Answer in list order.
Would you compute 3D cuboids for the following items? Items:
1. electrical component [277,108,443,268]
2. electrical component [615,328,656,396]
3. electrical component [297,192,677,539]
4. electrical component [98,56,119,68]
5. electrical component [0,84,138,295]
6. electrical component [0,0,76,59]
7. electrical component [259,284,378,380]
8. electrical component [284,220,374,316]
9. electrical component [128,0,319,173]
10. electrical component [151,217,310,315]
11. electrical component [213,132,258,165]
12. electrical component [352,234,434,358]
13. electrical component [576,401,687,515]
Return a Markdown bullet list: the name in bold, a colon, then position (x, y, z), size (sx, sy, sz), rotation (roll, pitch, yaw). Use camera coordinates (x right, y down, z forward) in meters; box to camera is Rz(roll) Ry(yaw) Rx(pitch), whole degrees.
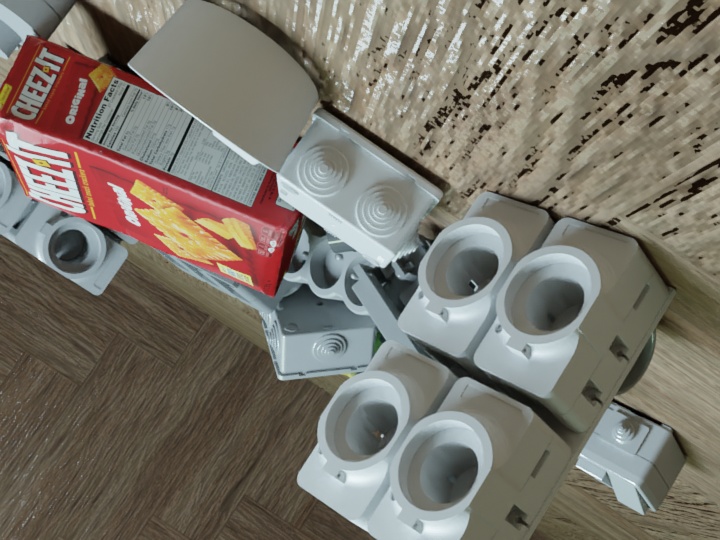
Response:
- **electrical component**: position (-0.004, -0.046, 0.653), size (0.100, 0.048, 0.099), rotation (35, 174, 0)
- **electrical component**: position (0.130, 0.038, 0.614), size (0.057, 0.058, 0.078), rotation (26, 168, 49)
- **electrical component**: position (0.061, 0.058, 0.549), size (0.105, 0.186, 0.060), rotation (24, 166, 44)
- **electrical component**: position (-0.187, -0.135, 0.838), size (0.065, 0.044, 0.044), rotation (39, 170, -5)
- **electrical component**: position (-0.279, -0.072, 0.938), size (0.186, 0.105, 0.060), rotation (37, 171, -25)
- **electrical component**: position (-0.253, -0.174, 0.758), size (0.052, 0.073, 0.138), rotation (39, 169, -28)
- **electrical component**: position (-0.037, 0.048, 0.958), size (0.099, 0.100, 0.048), rotation (-114, 23, -53)
- **electrical component**: position (0.000, 0.000, 0.865), size (0.074, 0.052, 0.138), rotation (9, -170, -44)
- **electrical component**: position (-0.074, -0.098, 0.585), size (0.099, 0.064, 0.099), rotation (32, 170, 6)
- **electrical component**: position (-0.112, -0.028, 0.963), size (0.150, 0.089, 0.062), rotation (23, 166, 46)
- **electrical component**: position (-0.078, -0.099, 0.663), size (0.078, 0.040, 0.040), rotation (37, 169, -19)
- **electrical component**: position (0.057, 0.039, 0.705), size (0.079, 0.063, 0.121), rotation (17, -146, -55)
- **electrical component**: position (0.216, 0.151, 0.869), size (0.062, 0.061, 0.096), rotation (27, 168, 34)
